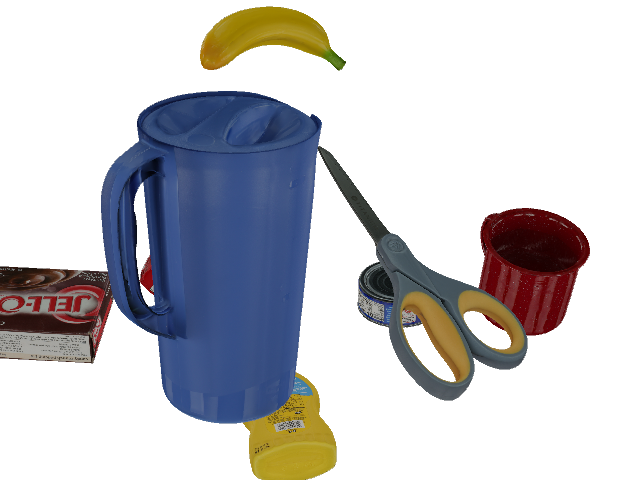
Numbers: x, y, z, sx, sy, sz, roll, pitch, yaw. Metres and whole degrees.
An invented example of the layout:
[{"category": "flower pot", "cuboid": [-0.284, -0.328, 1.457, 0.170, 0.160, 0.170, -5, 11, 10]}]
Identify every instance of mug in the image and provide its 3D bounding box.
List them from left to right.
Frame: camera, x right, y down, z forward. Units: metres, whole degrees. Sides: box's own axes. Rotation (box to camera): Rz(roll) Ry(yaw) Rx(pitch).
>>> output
[{"category": "mug", "cuboid": [0.180, 0.024, 0.964, 0.093, 0.081, 0.117, -18, 44, -24]}]

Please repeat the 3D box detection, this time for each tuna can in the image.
[{"category": "tuna can", "cuboid": [0.082, 0.055, 1.134, 0.086, 0.034, 0.086, -1, 31, 0]}]

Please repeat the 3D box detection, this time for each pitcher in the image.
[{"category": "pitcher", "cuboid": [-0.078, 0.018, 0.814, 0.149, 0.243, 0.145, 3, 26, 0]}]

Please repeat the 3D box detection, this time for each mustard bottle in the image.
[{"category": "mustard bottle", "cuboid": [-0.046, 0.201, 1.251, 0.096, 0.058, 0.192, -8, 29, -9]}]

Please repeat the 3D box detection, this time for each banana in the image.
[{"category": "banana", "cuboid": [-0.052, -0.199, 1.044, 0.197, 0.070, 0.037, -12, -33, -46]}]

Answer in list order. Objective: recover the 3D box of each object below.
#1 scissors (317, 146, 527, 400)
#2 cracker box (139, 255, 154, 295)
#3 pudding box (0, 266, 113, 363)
[{"category": "scissors", "cuboid": [0.065, 0.013, 0.671, 0.096, 0.202, 0.016, 2, -43, -22]}, {"category": "cracker box", "cuboid": [-0.103, -0.039, 1.202, 0.072, 0.214, 0.164, 38, 26, -10]}, {"category": "pudding box", "cuboid": [-0.243, 0.063, 0.923, 0.113, 0.039, 0.090, 1, 32, 1]}]
